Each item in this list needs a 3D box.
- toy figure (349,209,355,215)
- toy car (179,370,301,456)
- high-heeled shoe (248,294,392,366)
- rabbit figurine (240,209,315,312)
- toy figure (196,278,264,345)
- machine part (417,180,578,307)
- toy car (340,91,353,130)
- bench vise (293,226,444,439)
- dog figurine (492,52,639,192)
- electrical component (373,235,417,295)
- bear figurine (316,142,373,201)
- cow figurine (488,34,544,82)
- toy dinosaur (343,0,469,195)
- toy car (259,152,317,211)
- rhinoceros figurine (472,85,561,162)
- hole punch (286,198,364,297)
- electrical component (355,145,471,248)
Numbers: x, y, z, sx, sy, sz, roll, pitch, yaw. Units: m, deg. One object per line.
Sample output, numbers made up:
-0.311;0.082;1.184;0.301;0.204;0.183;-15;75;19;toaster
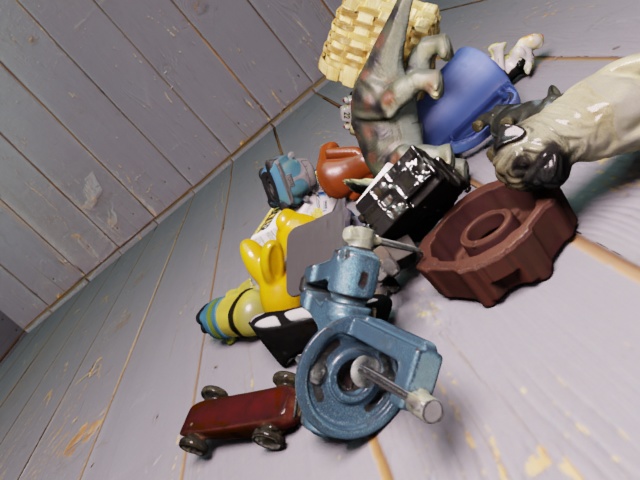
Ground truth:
-0.003;-0.005;0.974;0.154;0.064;0.058;-31;36;25;toy figure
-0.099;0.221;0.673;0.202;0.053;0.089;-22;37;35;toy car
-0.008;0.105;0.729;0.145;0.086;0.249;-38;19;-15;high-heeled shoe
-0.043;0.046;0.846;0.122;0.162;0.173;2;62;46;rabbit figurine
-0.144;0.132;0.919;0.180;0.082;0.089;-18;40;39;toy figure
0.196;-0.003;0.607;0.179;0.056;0.179;-36;18;14;machine part
0.135;-0.263;1.060;0.202;0.073;0.056;-13;36;-14;toy car
0.047;0.096;0.509;0.223;0.129;0.241;-68;21;-4;bench vise
0.281;-0.110;0.555;0.191;0.172;0.121;-27;63;27;dog figurine
0.089;0.036;0.680;0.078;0.045;0.102;-24;-21;-8;electrical component
0.090;-0.162;1.064;0.196;0.120;0.132;-29;19;27;bear figurine
0.334;-0.315;0.996;0.167;0.098;0.068;-15;11;25;cow figurine
0.106;-0.175;0.796;0.192;0.404;0.131;-5;9;27;toy dinosaur
-0.059;-0.119;1.098;0.103;0.109;0.162;-19;5;-15;toy car
0.301;-0.162;0.747;0.112;0.073;0.190;-34;16;-13;rhinoceros figurine
0.023;0.030;0.752;0.116;0.092;0.142;-23;53;38;hole punch
0.112;-0.045;0.679;0.115;0.058;0.134;7;-49;-52;electrical component
